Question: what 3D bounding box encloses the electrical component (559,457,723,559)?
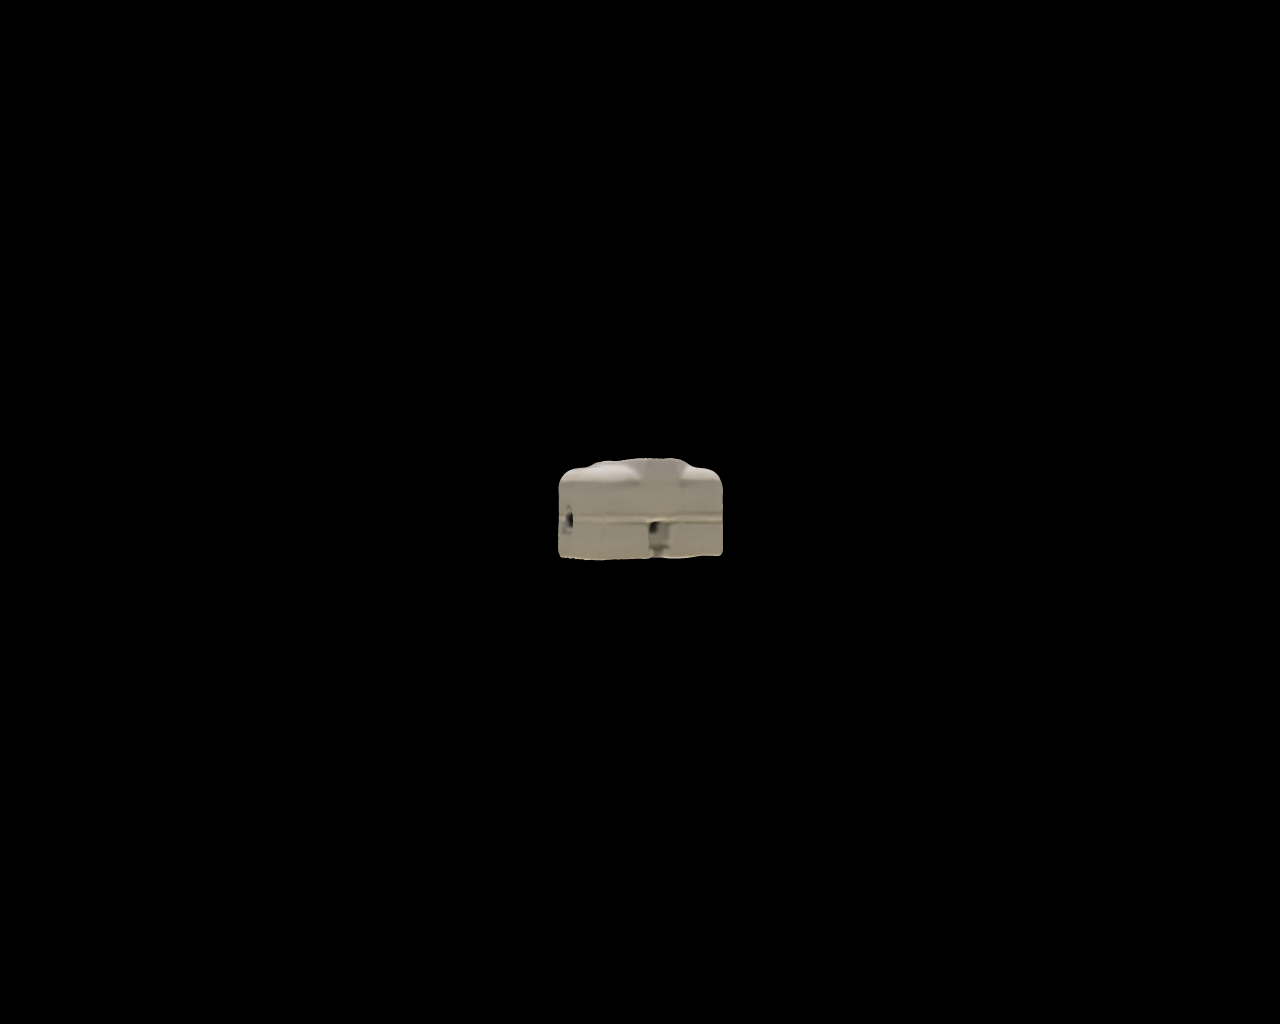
[{"bbox_3d":[0.001,-0.003,0.650,0.095,0.059,0.053,0,0,-25],"label":"electrical component"}]
